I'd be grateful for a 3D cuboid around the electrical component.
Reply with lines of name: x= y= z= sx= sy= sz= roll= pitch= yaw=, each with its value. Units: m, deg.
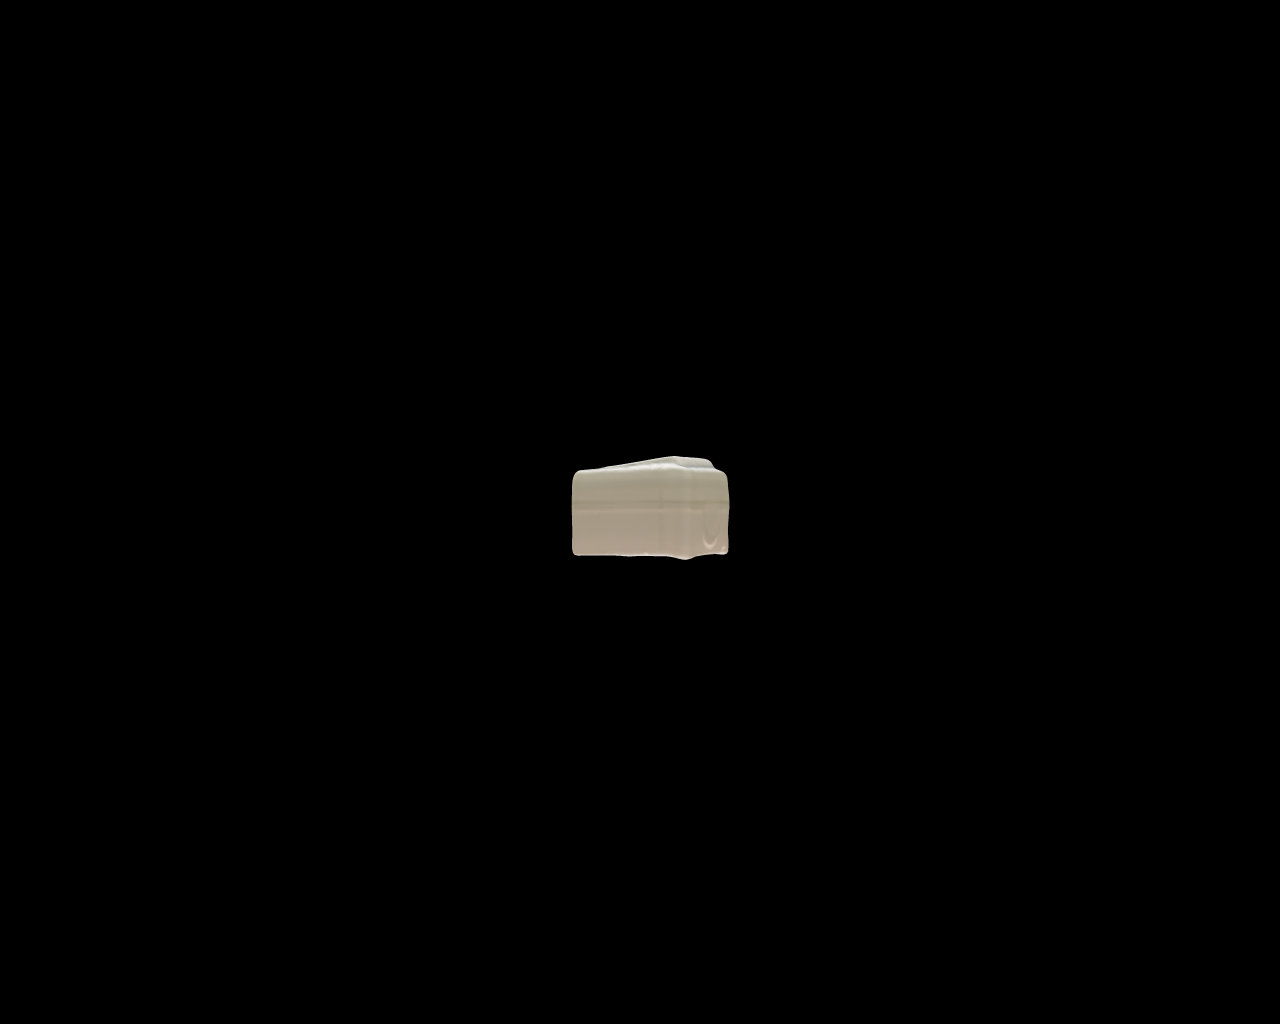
electrical component: x=0.001 y=-0.003 z=0.650 sx=0.096 sy=0.061 sz=0.062 roll=0 pitch=0 yaw=28
